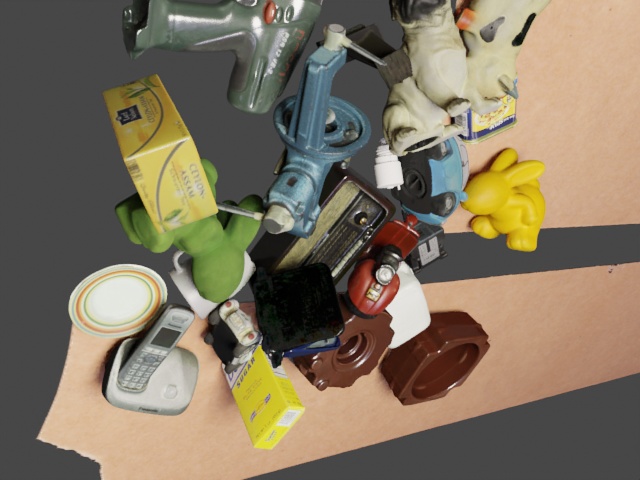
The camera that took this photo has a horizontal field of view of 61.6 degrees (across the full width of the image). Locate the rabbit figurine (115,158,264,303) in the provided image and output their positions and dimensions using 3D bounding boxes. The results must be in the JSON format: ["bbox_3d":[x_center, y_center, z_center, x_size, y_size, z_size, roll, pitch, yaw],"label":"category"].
[{"bbox_3d":[-0.152,-0.006,0.689,0.159,0.121,0.170,-43,118,-33],"label":"rabbit figurine"}]

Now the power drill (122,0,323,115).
[{"bbox_3d":[-0.096,-0.253,0.567,0.207,0.086,0.231,-5,130,-37],"label":"power drill"}]

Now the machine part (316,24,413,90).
[{"bbox_3d":[0.056,-0.220,0.630,0.084,0.139,0.039,-20,131,-16],"label":"machine part"}]

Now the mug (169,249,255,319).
[{"bbox_3d":[-0.154,0.041,0.764,0.107,0.081,0.109,-34,120,-15],"label":"mug"}]

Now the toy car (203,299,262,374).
[{"bbox_3d":[-0.130,0.146,0.804,0.056,0.073,0.201,-33,167,-27],"label":"toy car"}]

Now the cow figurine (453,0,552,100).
[{"bbox_3d":[0.236,-0.271,0.708,0.127,0.085,0.194,29,108,-7],"label":"cow figurine"}]

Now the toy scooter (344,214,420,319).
[{"bbox_3d":[0.104,0.031,0.835,0.075,0.184,0.135,32,129,-3],"label":"toy scooter"}]

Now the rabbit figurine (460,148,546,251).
[{"bbox_3d":[0.314,-0.070,0.913,0.173,0.122,0.162,15,111,-37],"label":"rabbit figurine"}]

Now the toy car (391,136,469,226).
[{"bbox_3d":[0.175,-0.112,0.821,0.103,0.109,0.161,-27,123,-32],"label":"toy car"}]

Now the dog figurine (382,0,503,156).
[{"bbox_3d":[0.120,-0.222,0.692,0.172,0.190,0.121,-28,170,36],"label":"dog figurine"}]

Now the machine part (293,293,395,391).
[{"bbox_3d":[0.044,0.170,0.892,0.179,0.056,0.179,-19,129,-26],"label":"machine part"}]

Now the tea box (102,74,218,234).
[{"bbox_3d":[-0.173,-0.096,0.574,0.068,0.170,0.098,-22,134,-12],"label":"tea box"}]

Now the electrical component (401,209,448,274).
[{"bbox_3d":[0.176,-0.006,0.934,0.075,0.048,0.119,-27,135,-10],"label":"electrical component"}]

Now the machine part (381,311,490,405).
[{"bbox_3d":[0.243,0.247,1.135,0.201,0.087,0.200,0,128,-36],"label":"machine part"}]

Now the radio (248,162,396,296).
[{"bbox_3d":[-0.002,-0.002,0.812,0.131,0.073,0.229,26,111,-40],"label":"radio"}]

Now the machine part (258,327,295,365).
[{"bbox_3d":[-0.036,0.172,0.930,0.079,0.079,0.243,-36,135,0],"label":"machine part"}]

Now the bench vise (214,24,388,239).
[{"bbox_3d":[-0.012,-0.124,0.623,0.224,0.129,0.240,-48,161,-39],"label":"bench vise"}]

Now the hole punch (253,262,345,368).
[{"bbox_3d":[-0.029,0.103,0.749,0.116,0.142,0.092,-13,159,-1],"label":"hole punch"}]

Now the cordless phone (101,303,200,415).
[{"bbox_3d":[-0.224,0.171,0.805,0.146,0.089,0.184,27,110,-41],"label":"cordless phone"}]
